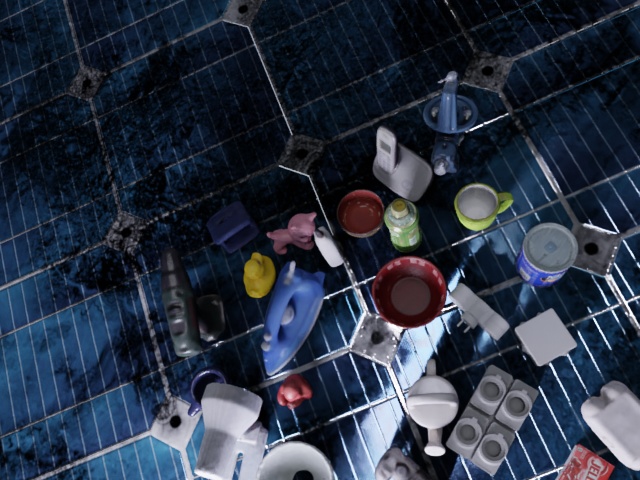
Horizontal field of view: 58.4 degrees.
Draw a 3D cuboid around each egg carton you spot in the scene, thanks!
[{"bbox_3d":[0.581,0.353,1.091,0.107,0.069,0.150,-40,69,-2],"label":"egg carton"}]

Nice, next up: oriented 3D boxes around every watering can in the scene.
[{"bbox_3d":[0.222,0.322,1.113,0.101,0.194,0.172,-24,69,4],"label":"watering can"}]

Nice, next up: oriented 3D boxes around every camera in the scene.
[{"bbox_3d":[0.154,0.501,1.121,0.143,0.101,0.137,39,84,20],"label":"camera"}]

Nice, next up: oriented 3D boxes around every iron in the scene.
[{"bbox_3d":[-0.082,0.169,1.255,0.118,0.142,0.258,16,77,17],"label":"iron"}]

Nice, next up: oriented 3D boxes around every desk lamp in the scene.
[{"bbox_3d":[-0.179,0.401,1.165,0.117,0.214,0.203,7,74,15],"label":"desk lamp"}]

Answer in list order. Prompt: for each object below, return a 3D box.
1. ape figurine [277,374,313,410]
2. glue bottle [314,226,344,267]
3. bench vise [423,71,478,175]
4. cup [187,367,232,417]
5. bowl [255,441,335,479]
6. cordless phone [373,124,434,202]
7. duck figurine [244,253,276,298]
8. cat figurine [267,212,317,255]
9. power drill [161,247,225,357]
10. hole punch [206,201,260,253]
[{"bbox_3d":[-0.057,0.325,1.228,0.077,0.092,0.076,1,73,13],"label":"ape figurine"},{"bbox_3d":[0.012,0.005,1.269,0.037,0.173,0.078,-28,69,3],"label":"glue bottle"},{"bbox_3d":[0.294,-0.256,1.265,0.121,0.220,0.207,-8,71,10],"label":"bench vise"},{"bbox_3d":[-0.236,0.340,1.260,0.091,0.095,0.118,34,83,20],"label":"cup"},{"bbox_3d":[-0.044,0.501,1.179,0.167,0.075,0.167,-4,72,11],"label":"bowl"},{"bbox_3d":[0.183,-0.176,1.282,0.147,0.185,0.094,35,83,20],"label":"cordless phone"},{"bbox_3d":[-0.149,0.078,1.328,0.077,0.086,0.104,6,74,14],"label":"duck figurine"},{"bbox_3d":[-0.061,-0.020,1.323,0.127,0.118,0.067,-12,71,9],"label":"cat figurine"},{"bbox_3d":[-0.286,0.147,1.271,0.075,0.209,0.229,-15,70,8],"label":"power drill"},{"bbox_3d":[-0.217,-0.037,1.377,0.108,0.091,0.101,-36,69,0],"label":"hole punch"}]
